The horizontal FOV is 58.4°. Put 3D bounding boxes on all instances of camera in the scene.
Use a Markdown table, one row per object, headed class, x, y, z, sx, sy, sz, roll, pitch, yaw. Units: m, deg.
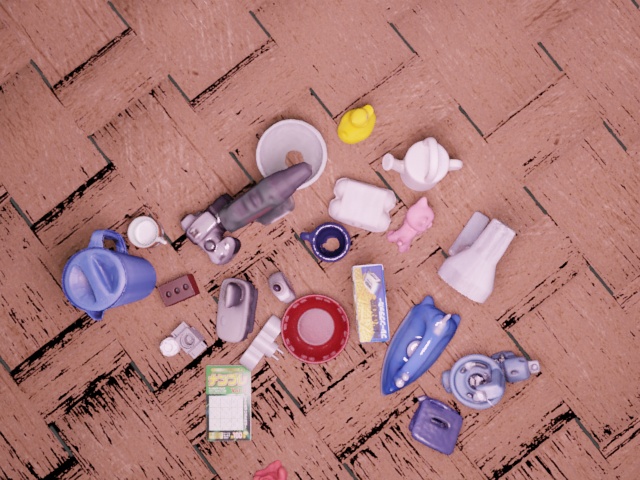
| class | x | y | z | sx | sy | sz | roll | pitch | yaw |
| --- | --- | --- | --- | --- | --- | --- | --- | --- | --- |
| camera | -0.236 | -0.033 | 1.341 | 0.137 | 0.101 | 0.143 | -45 | 87 | -1 |

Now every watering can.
| class | x | y | z | sx | sy | sz | roll | pitch | yaw |
| --- | --- | --- | --- | --- | --- | --- | --- | --- | --- |
| watering can | 0.231 | -0.170 | 1.289 | 0.173 | 0.194 | 0.101 | -21 | 86 | 1 |

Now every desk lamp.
| class | x | y | z | sx | sy | sz | roll | pitch | yaw |
| --- | --- | --- | --- | --- | --- | --- | --- | --- | --- |
| desk lamp | 0.348 | 0.031 | 1.266 | 0.118 | 0.213 | 0.203 | 33 | 88 | 3 |

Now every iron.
| class | x | y | z | sx | sy | sz | roll | pitch | yaw |
| --- | --- | --- | --- | --- | --- | --- | --- | --- | --- |
| iron | 0.218 | 0.258 | 1.294 | 0.118 | 0.141 | 0.258 | 33 | 88 | 3 |

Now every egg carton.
| class | x | y | z | sx | sy | sz | roll | pitch | yaw |
| --- | --- | --- | --- | --- | --- | --- | --- | --- | --- |
| egg carton | 0.099 | -0.081 | 1.350 | 0.150 | 0.069 | 0.107 | 15 | 88 | 2 |

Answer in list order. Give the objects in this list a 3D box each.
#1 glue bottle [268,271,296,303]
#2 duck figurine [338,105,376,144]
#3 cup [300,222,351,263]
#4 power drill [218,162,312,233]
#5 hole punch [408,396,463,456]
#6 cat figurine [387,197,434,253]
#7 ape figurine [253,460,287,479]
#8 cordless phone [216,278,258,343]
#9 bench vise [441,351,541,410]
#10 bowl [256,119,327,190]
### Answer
| class | x | y | z | sx | sy | sz | roll | pitch | yaw |
| --- | --- | --- | --- | --- | --- | --- | --- | --- | --- |
| glue bottle | -0.089 | 0.108 | 1.294 | 0.037 | 0.173 | 0.078 | -35 | 86 | 0 |
| duck figurine | 0.087 | -0.279 | 1.352 | 0.104 | 0.086 | 0.077 | -42 | 87 | -1 |
| cup | 0.012 | 0.005 | 1.335 | 0.117 | 0.095 | 0.092 | 12 | 87 | 2 |
| power drill | -0.113 | -0.093 | 1.287 | 0.229 | 0.208 | 0.075 | -32 | 86 | 0 |
| hole punch | 0.264 | 0.421 | 1.309 | 0.108 | 0.091 | 0.101 | 25 | 88 | 3 |
| cat figurine | 0.215 | -0.034 | 1.321 | 0.067 | 0.118 | 0.128 | 39 | 89 | 3 |
| ape figurine | -0.117 | 0.556 | 1.312 | 0.077 | 0.092 | 0.076 | 6 | 87 | 2 |
| cordless phone | -0.200 | 0.160 | 1.288 | 0.094 | 0.185 | 0.148 | 3 | 87 | 2 |
| bench vise | 0.377 | 0.293 | 1.248 | 0.207 | 0.220 | 0.121 | -32 | 86 | 0 |
| bowl | -0.065 | -0.195 | 1.358 | 0.167 | 0.075 | 0.167 | 0 | 87 | 2 |
